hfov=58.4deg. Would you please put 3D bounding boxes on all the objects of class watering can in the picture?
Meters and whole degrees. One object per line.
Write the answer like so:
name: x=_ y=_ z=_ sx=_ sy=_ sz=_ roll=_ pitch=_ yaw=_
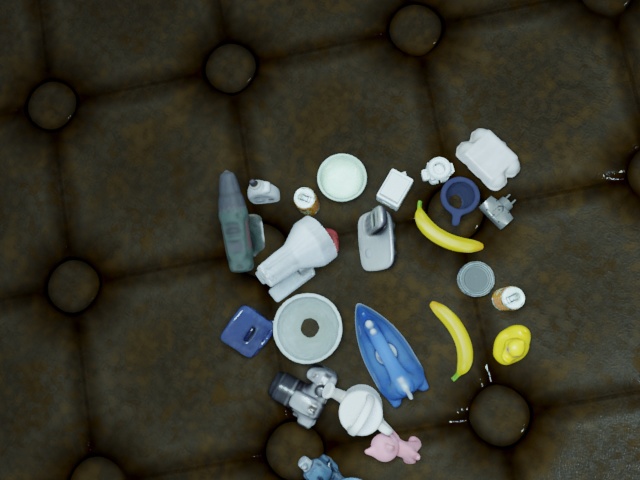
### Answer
watering can: x=0.085 y=0.387 z=1.294 sx=0.172 sy=0.194 sz=0.101 roll=11 pitch=83 yaw=6

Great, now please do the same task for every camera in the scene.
camera: x=-0.046 y=0.356 z=1.356 sx=0.136 sy=0.101 sz=0.143 roll=26 pitch=85 yaw=8

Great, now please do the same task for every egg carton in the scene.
egg carton: x=0.414 y=-0.200 z=1.409 sx=0.107 sy=0.069 sz=0.150 roll=-44 pitch=81 yaw=-2

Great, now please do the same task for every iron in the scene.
iron: x=0.150 y=0.259 z=1.333 sx=0.118 sy=0.141 sz=0.258 roll=-31 pitch=81 yaw=0

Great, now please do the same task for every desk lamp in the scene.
desk lamp: x=-0.061 y=0.050 z=1.340 sx=0.203 sy=0.213 sz=0.118 roll=-39 pitch=81 yaw=-1

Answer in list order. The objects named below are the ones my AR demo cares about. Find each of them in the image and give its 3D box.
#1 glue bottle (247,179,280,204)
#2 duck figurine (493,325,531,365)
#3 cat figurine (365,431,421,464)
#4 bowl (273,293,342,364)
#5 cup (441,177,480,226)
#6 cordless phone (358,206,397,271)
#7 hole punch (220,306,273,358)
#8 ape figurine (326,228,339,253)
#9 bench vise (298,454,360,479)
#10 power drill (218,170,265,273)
glue bottle: x=-0.146 y=-0.123 z=1.390 sx=0.078 sy=0.173 sz=0.037 roll=-4 pitch=82 yaw=4
duck figurine: x=0.455 y=0.247 z=1.338 sx=0.077 sy=0.086 sz=0.104 roll=39 pitch=87 yaw=8
cat figurine: x=0.170 y=0.479 z=1.314 sx=0.127 sy=0.118 sz=0.067 roll=16 pitch=84 yaw=7
bowl: x=-0.027 y=0.213 z=1.387 sx=0.167 sy=0.075 sz=0.167 roll=-1 pitch=82 yaw=5
cup: x=0.332 y=-0.086 z=1.388 sx=0.091 sy=0.095 sz=0.118 roll=9 pitch=83 yaw=6
cordless phone: x=0.136 y=-0.005 z=1.347 sx=0.094 sy=0.185 sz=0.147 roll=-7 pitch=82 yaw=4
hole punch: x=-0.171 y=0.221 z=1.389 sx=0.101 sy=0.091 sz=0.109 roll=35 pitch=86 yaw=8
ape figurine: x=0.013 y=0.005 z=1.402 sx=0.077 sy=0.092 sz=0.076 roll=42 pitch=88 yaw=9
bench vise: x=0.030 y=0.574 z=1.261 sx=0.207 sy=0.220 sz=0.121 roll=21 pitch=85 yaw=7
power drill: x=-0.190 y=-0.033 z=1.364 sx=0.075 sy=0.208 sz=0.230 roll=-9 pitch=82 yaw=4
